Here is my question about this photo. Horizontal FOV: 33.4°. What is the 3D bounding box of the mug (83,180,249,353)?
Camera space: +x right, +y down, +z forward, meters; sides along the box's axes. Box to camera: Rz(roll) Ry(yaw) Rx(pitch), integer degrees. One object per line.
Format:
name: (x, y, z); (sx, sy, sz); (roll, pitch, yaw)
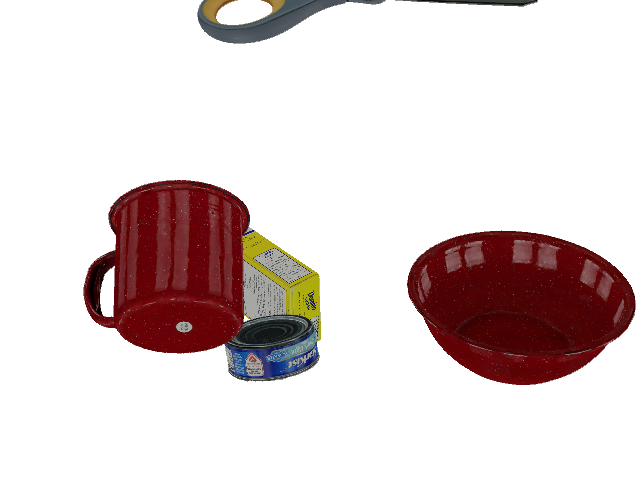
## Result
mug: (-0.102, 0.023, 0.687); (0.117, 0.081, 0.093); (-14, -32, 16)

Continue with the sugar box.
sugar box: (-0.070, 0.042, 1.188); (0.048, 0.093, 0.176); (-23, 40, -30)

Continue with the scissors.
scissors: (0.013, -0.136, 0.619); (0.202, 0.096, 0.016); (22, -27, 25)

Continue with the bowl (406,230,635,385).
bowl: (0.142, 0.055, 0.776); (0.162, 0.055, 0.162); (1, 31, 0)

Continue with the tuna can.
tuna can: (-0.045, 0.098, 0.986); (0.086, 0.034, 0.086); (-8, 15, 2)
